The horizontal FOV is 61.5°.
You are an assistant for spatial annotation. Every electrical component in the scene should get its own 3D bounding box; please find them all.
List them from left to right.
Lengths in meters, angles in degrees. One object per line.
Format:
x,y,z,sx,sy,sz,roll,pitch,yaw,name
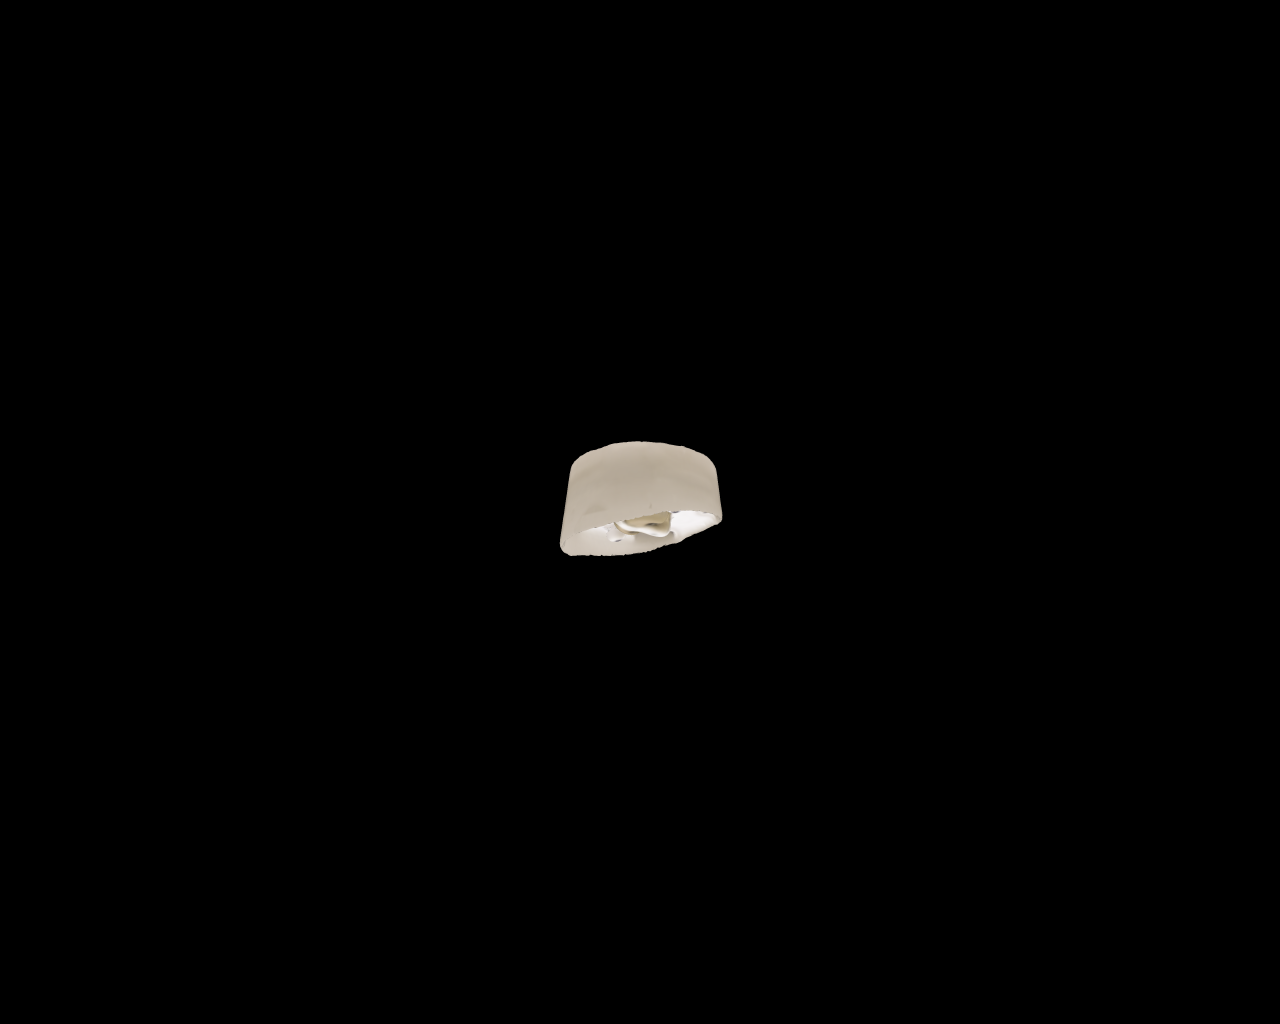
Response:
0.001,-0.003,0.650,0.099,0.064,0.099,0,-22,0,electrical component
